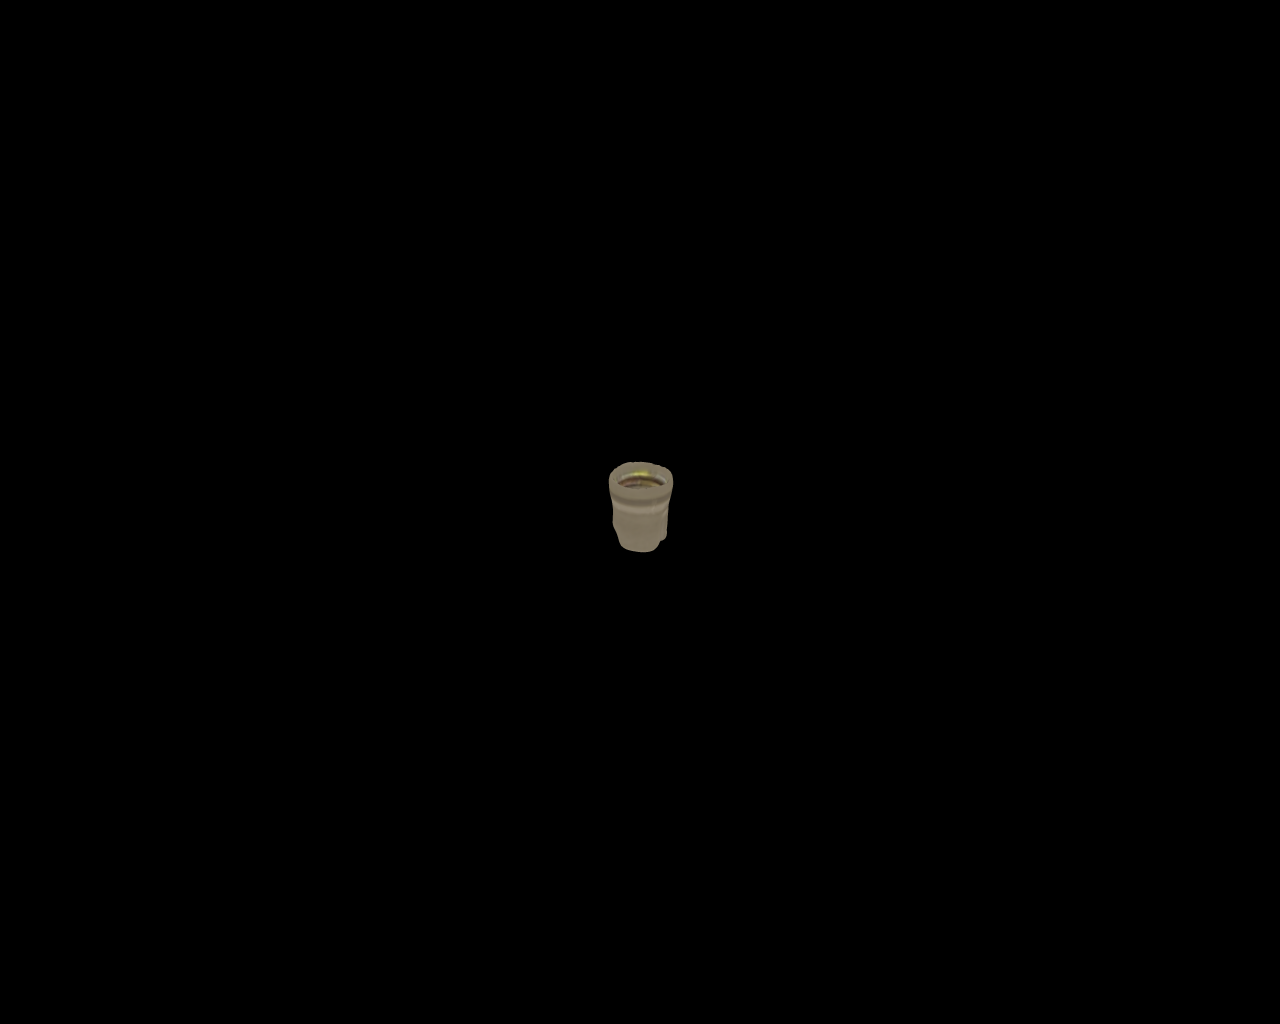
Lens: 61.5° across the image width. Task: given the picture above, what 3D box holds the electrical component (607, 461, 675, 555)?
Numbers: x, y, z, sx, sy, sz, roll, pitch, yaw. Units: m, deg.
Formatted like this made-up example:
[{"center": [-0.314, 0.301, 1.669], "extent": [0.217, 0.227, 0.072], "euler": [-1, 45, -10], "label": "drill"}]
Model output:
[{"center": [0.001, -0.003, 0.650], "extent": [0.040, 0.046, 0.040], "euler": [0, 27, 0], "label": "electrical component"}]
